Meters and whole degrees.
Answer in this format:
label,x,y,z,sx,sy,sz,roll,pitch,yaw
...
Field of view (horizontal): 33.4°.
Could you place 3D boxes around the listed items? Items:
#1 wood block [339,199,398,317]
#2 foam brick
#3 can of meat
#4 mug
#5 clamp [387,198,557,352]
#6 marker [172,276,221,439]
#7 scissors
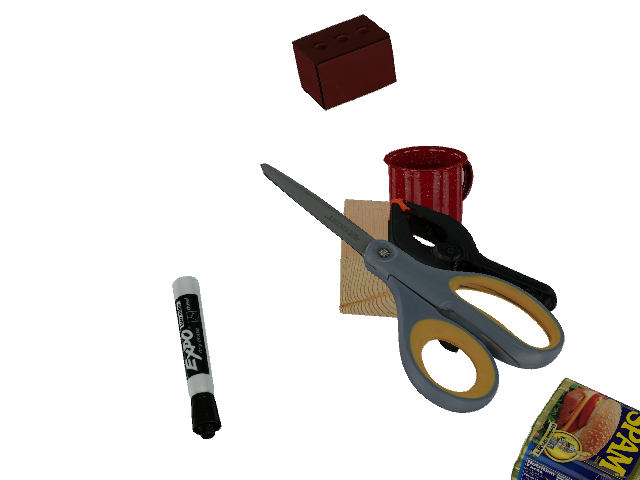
label,x,y,z,sx,sy,sz,roll,pitch,yaw
wood block,0.076,0.022,1.550,0.091,0.090,0.206,4,25,-1
foam brick,0.023,-0.164,0.978,0.078,0.051,0.053,-24,40,-14
can of meat,0.201,0.158,0.793,0.084,0.057,0.101,24,41,24
mug,0.128,-0.058,1.211,0.117,0.081,0.093,-19,27,-36
clamp,0.123,0.022,0.933,0.120,0.039,0.171,-8,46,-26
marker,-0.084,0.078,0.721,0.020,0.121,0.020,-9,-36,-7
scissors,0.032,0.026,0.579,0.202,0.016,0.096,25,51,15
